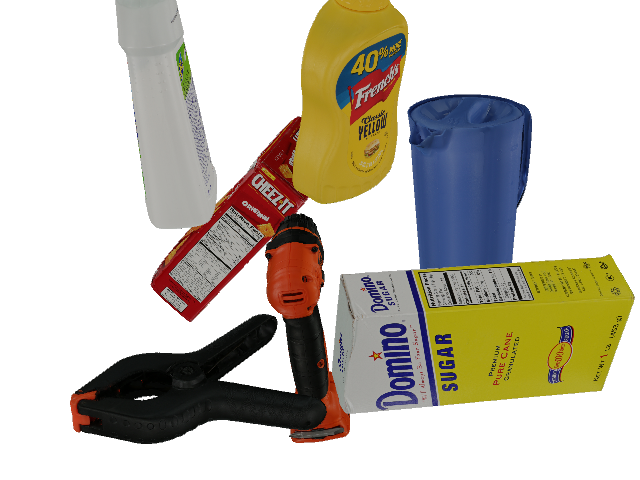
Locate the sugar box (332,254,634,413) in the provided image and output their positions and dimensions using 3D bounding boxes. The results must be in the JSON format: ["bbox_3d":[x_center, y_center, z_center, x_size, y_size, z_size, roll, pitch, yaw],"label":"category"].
[{"bbox_3d":[0.098,0.060,0.672,0.176,0.093,0.048,-6,43,-10],"label":"sugar box"}]

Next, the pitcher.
[{"bbox_3d":[0.181,-0.048,1.271,0.149,0.243,0.145,-1,24,5],"label":"pitcher"}]

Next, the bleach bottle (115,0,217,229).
[{"bbox_3d":[-0.141,-0.136,0.957,0.068,0.251,0.102,-6,38,-1],"label":"bleach bottle"}]

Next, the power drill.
[{"bbox_3d":[-0.014,0.080,1.006,0.057,0.187,0.184,-9,19,5],"label":"power drill"}]

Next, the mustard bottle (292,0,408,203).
[{"bbox_3d":[0.026,-0.126,0.815,0.096,0.192,0.058,-29,49,-36],"label":"mustard bottle"}]

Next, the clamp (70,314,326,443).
[{"bbox_3d":[-0.090,0.098,0.756,0.171,0.039,0.120,-3,26,-12],"label":"clamp"}]

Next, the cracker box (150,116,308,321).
[{"bbox_3d":[-0.087,-0.028,1.216,0.214,0.072,0.164,-46,7,27],"label":"cracker box"}]
